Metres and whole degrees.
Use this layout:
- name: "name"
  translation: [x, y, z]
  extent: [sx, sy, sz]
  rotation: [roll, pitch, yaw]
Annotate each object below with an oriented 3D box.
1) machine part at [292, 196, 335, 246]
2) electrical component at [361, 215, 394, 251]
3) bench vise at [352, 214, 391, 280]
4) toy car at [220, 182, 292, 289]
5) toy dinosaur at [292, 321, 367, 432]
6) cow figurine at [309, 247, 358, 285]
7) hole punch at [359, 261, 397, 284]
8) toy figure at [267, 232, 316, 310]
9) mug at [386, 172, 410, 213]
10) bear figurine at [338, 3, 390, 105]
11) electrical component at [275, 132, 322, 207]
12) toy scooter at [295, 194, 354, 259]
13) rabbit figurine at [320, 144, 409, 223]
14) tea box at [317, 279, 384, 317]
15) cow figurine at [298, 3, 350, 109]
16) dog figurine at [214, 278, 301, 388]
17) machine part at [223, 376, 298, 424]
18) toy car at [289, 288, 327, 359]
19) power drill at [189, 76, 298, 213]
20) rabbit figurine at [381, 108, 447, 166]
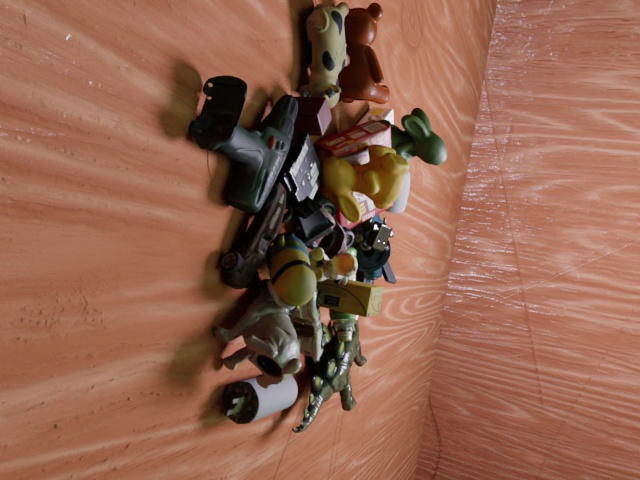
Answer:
- name: "machine part"
  translation: [-0.016, -0.033, 1.036]
  extent: [0.138, 0.084, 0.039]
  rotation: [75, -10, -62]
- name: "electrical component"
  translation: [0.141, -0.018, 1.304]
  extent: [0.102, 0.045, 0.078]
  rotation: [8, 106, -49]
- name: "bench vise"
  translation: [0.126, -0.012, 1.404]
  extent: [0.240, 0.129, 0.223]
  rotation: [27, 71, -70]
- name: "toy car"
  translation: [-0.103, -0.006, 0.932]
  extent: [0.202, 0.053, 0.089]
  rotation: [-62, 151, -17]
- name: "toy dinosaur"
  translation: [0.029, 0.323, 1.339]
  extent: [0.471, 0.105, 0.198]
  rotation: [-64, 146, -53]
- name: "cow figurine"
  translation: [0.003, 0.057, 1.080]
  extent: [0.098, 0.168, 0.068]
  rotation: [37, 60, -63]
- name: "hole punch"
  translation: [0.158, 0.085, 1.577]
  extent: [0.142, 0.092, 0.116]
  rotation: [19, 51, -64]
- name: "toy figure"
  translation: [-0.054, 0.047, 0.973]
  extent: [0.089, 0.082, 0.180]
  rotation: [-56, -159, 29]
- name: "mug"
  translation: [0.183, -0.132, 1.386]
  extent: [0.109, 0.081, 0.107]
  rotation: [-10, 123, -40]
- name: "bear figurine"
  translation: [0.086, -0.399, 1.161]
  extent: [0.132, 0.120, 0.195]
  rotation: [-15, 108, -69]
- name: "electrical component"
  translation: [-0.048, -0.124, 1.030]
  extent: [0.115, 0.058, 0.134]
  rotation: [-65, 153, -28]
- name: "toy scooter"
  translation: [-0.002, -0.003, 1.152]
  extent: [0.135, 0.075, 0.183]
  rotation: [-53, 136, -14]
- name: "rabbit figurine"
  translation: [0.076, -0.126, 1.124]
  extent: [0.122, 0.173, 0.162]
  rotation: [-116, -143, -49]
- name: "tea box"
  translation: [0.045, 0.120, 1.199]
  extent: [0.098, 0.170, 0.068]
  rotation: [10, 91, -68]
- name: "cow figurine"
  translation: [0.011, -0.349, 1.043]
  extent: [0.127, 0.086, 0.194]
  rotation: [-56, 150, -54]
- name: "dog figurine"
  translation: [-0.070, 0.151, 0.957]
  extent: [0.190, 0.173, 0.121]
  rotation: [-46, 151, -42]
- name: "machine part"
  translation: [-0.109, 0.298, 1.031]
  extent: [0.243, 0.079, 0.079]
  rotation: [16, 84, -66]
- name: "toy car"
  translation: [-0.031, 0.173, 1.164]
  extent: [0.056, 0.074, 0.201]
  rotation: [-52, 144, -48]
- name: "power drill"
  translation: [-0.112, -0.172, 0.850]
  extent: [0.207, 0.086, 0.232]
  rotation: [50, 56, -70]
- name: "rabbit figurine"
  translation: [0.224, -0.234, 1.294]
  extent: [0.121, 0.170, 0.158]
  rotation: [-47, 140, -52]
